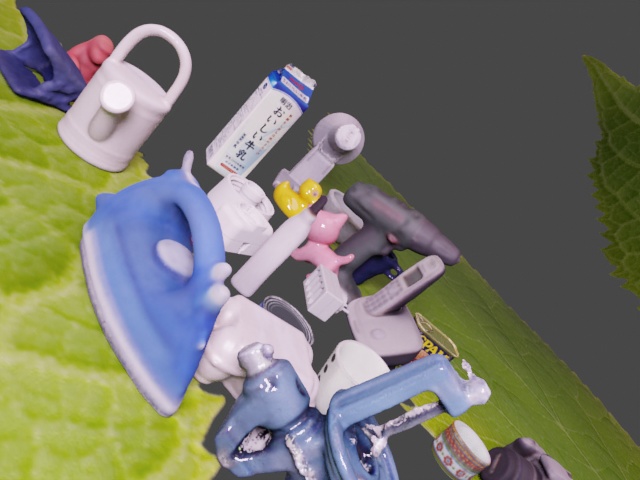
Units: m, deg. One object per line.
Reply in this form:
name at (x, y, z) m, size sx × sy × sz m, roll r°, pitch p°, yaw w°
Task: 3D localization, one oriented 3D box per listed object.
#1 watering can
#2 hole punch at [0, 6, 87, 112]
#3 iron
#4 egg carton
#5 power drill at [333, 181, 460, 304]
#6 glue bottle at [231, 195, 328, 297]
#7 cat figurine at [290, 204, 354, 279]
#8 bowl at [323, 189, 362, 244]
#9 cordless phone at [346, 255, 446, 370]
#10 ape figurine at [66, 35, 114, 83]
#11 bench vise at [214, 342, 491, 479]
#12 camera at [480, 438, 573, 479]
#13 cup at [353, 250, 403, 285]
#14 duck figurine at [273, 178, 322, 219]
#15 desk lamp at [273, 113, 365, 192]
watering can at (-0.243, -0.187, 0.742) m, size 0.101 × 0.194 × 0.172 m, roll 31°, pitch 21°, yaw -36°
hole punch at (-0.364, -0.243, 0.772) m, size 0.108 × 0.091 × 0.101 m, roll 52°, pitch 19°, yaw 24°
iron at (-0.141, 0.026, 0.569) m, size 0.119 × 0.141 × 0.257 m, roll 25°, pitch 25°, yaw -47°
egg carton at (-0.068, 0.127, 0.621) m, size 0.151 × 0.069 × 0.107 m, roll 35°, pitch 19°, yaw -27°
power drill at (0.105, 0.017, 1.036) m, size 0.229 × 0.208 × 0.076 m, roll 46°, pitch 17°, yaw 7°
glue bottle at (-0.049, 0.002, 0.779) m, size 0.037 × 0.173 × 0.078 m, roll 43°, pitch 17°, yaw -3°
cat figurine at (0.009, 0.004, 1.002) m, size 0.127 × 0.117 × 0.067 m, roll 52°, pitch 19°, yaw 25°
bowl at (0.061, -0.031, 1.273) m, size 0.168 × 0.074 × 0.167 m, roll 40°, pitch 18°, yaw -15°
cordless phone at (0.136, 0.112, 0.924) m, size 0.094 × 0.185 × 0.147 m, roll 34°, pitch 20°, yaw -31°
ape figurine at (-0.349, -0.271, 0.870) m, size 0.078 × 0.092 × 0.076 m, roll 21°, pitch 28°, yaw -52°
bench vise at (0.025, 0.160, 0.501) m, size 0.208 × 0.219 × 0.121 m, roll 38°, pitch 18°, yaw -18°
camera at (0.319, 0.364, 0.896) m, size 0.137 × 0.100 × 0.143 m, roll 38°, pitch 18°, yaw -19°
cup at (0.101, 0.053, 1.135) m, size 0.117 × 0.095 × 0.092 m, roll 47°, pitch 17°, yaw 10°
duck figurine at (-0.037, -0.089, 1.165) m, size 0.104 × 0.086 × 0.078 m, roll 48°, pitch 17°, yaw 12°
desk lamp at (0.011, -0.183, 1.277) m, size 0.118 × 0.213 × 0.203 m, roll 41°, pitch 17°, yaw -11°
